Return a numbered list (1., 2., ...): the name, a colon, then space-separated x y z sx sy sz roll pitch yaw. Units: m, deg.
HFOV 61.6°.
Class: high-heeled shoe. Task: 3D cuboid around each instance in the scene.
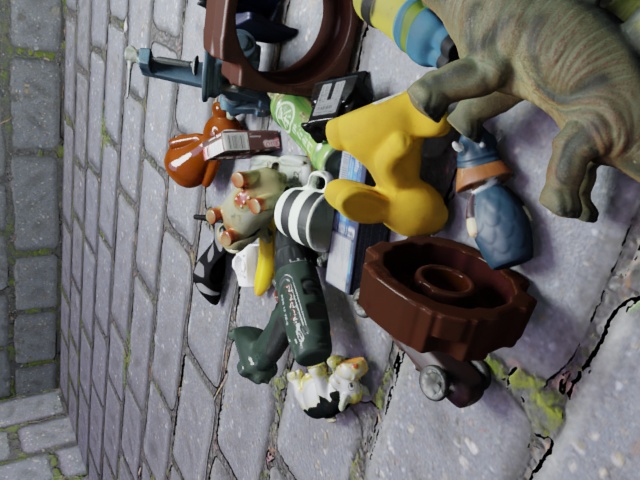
1. high-heeled shoe: -0.188 0.040 1.108 0.145 0.086 0.248 9 123 23

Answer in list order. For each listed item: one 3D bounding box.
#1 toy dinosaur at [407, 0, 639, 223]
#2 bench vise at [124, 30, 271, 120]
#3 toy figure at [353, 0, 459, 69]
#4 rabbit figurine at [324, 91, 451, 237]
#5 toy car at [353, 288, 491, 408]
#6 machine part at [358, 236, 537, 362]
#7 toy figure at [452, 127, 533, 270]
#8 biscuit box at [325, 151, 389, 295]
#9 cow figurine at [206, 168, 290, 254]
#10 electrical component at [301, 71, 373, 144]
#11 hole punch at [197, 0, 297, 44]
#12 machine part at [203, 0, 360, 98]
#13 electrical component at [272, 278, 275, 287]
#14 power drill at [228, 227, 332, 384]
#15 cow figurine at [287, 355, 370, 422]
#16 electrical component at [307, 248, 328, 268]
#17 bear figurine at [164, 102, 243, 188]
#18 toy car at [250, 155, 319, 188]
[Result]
1. toy dinosaur: 0.181 -0.174 0.476 0.472 0.105 0.198 45 112 20
2. bench vise: -0.194 -0.276 0.890 0.223 0.241 0.128 163 112 -78
3. toy figure: 0.108 -0.256 0.614 0.082 0.089 0.180 -56 48 32
4. rabbit figurine: 0.087 -0.075 0.620 0.173 0.162 0.122 65 174 -18
5. toy car: 0.115 0.119 0.647 0.202 0.089 0.053 46 126 40
6. machine part: 0.128 0.056 0.560 0.180 0.179 0.056 37 126 46
7. toy figure: 0.176 -0.047 0.564 0.058 0.064 0.154 -32 67 53
8. biscuit box: 0.058 -0.030 0.734 0.059 0.063 0.202 27 115 50
9. cow figurine: -0.111 -0.043 0.861 0.085 0.127 0.195 55 136 11
10. electrical component: 0.030 -0.189 0.721 0.075 0.047 0.119 5 67 38
11. hole punch: -0.112 -0.364 0.882 0.116 0.142 0.092 -21 80 42
12. machine part: -0.049 -0.306 0.732 0.087 0.201 0.200 42 127 48
13. electrical component: -0.055 0.095 0.941 0.094 0.021 0.063 61 138 29
14. power drill: -0.065 0.113 0.849 0.207 0.086 0.232 -47 49 30
15. cow figurine: 0.020 0.228 0.812 0.167 0.068 0.098 -31 75 55
16. electrical component: -0.002 -0.001 0.836 0.078 0.045 0.102 -43 59 46
17. bear figurine: -0.222 -0.193 1.084 0.196 0.120 0.132 -37 17 23
18. toy car: -0.068 -0.106 0.907 0.202 0.056 0.073 11 103 53
